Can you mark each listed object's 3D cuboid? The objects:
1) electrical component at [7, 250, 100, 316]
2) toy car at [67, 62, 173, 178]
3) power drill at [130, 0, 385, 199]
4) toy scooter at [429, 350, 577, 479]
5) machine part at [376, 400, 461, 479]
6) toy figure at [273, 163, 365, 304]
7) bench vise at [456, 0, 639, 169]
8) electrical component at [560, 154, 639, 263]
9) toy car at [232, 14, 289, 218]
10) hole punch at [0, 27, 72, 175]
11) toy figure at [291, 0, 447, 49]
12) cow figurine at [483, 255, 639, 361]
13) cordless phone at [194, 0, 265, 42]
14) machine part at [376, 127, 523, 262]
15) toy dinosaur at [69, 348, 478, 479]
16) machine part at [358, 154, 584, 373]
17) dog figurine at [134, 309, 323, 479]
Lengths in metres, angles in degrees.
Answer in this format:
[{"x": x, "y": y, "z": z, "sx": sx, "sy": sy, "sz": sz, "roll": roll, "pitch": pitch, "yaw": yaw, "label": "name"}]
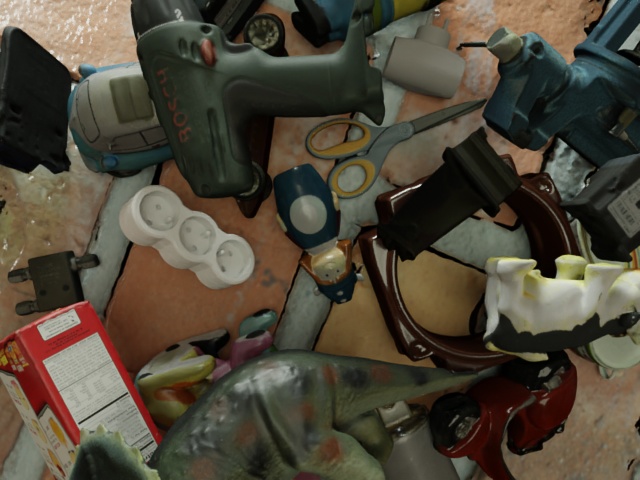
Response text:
[{"x": -0.278, "y": 0.046, "z": 0.568, "sx": 0.094, "sy": 0.021, "sz": 0.063, "roll": -13, "pitch": 93, "yaw": -3, "label": "electrical component"}, {"x": -0.176, "y": -0.124, "z": 0.527, "sx": 0.162, "sy": 0.103, "sz": 0.109, "roll": -10, "pitch": 94, "yaw": 0, "label": "toy car"}, {"x": -0.052, "y": -0.158, "z": 0.451, "sx": 0.207, "sy": 0.086, "sz": 0.231, "roll": -9, "pitch": 94, "yaw": 1, "label": "power drill"}, {"x": 0.201, "y": 0.196, "z": 0.562, "sx": 0.184, "sy": 0.075, "sz": 0.135, "roll": -23, "pitch": 103, "yaw": -21, "label": "toy scooter"}, {"x": 0.113, "y": 0.266, "z": 0.569, "sx": 0.079, "sy": 0.079, "sz": 0.243, "roll": -24, "pitch": 94, "yaw": -2, "label": "machine part"}, {"x": -0.002, "y": -0.001, "z": 0.564, "sx": 0.064, "sy": 0.058, "sz": 0.154, "roll": -19, "pitch": 96, "yaw": 31, "label": "toy figure"}, {"x": 0.281, "y": -0.184, "z": 0.527, "sx": 0.223, "sy": 0.129, "sz": 0.240, "roll": 33, "pitch": 108, "yaw": -11, "label": "bench vise"}, {"x": 0.297, "y": -0.041, "z": 0.506, "sx": 0.119, "sy": 0.048, "sz": 0.074, "roll": -36, "pitch": 95, "yaw": -5, "label": "electrical component"}, {"x": -0.066, "y": -0.123, "z": 0.539, "sx": 0.053, "sy": 0.089, "sz": 0.202, "roll": 9, "pitch": 94, "yaw": -3, "label": "toy car"}, {"x": -0.304, "y": -0.126, "z": 0.509, "sx": 0.092, "sy": 0.142, "sz": 0.115, "roll": -2, "pitch": 82, "yaw": -1, "label": "hole punch"}, {"x": 0.061, "y": -0.254, "z": 0.544, "sx": 0.180, "sy": 0.082, "sz": 0.089, "roll": -35, "pitch": 112, "yaw": -8, "label": "toy figure"}, {"x": 0.232, "y": 0.063, "z": 0.485, "sx": 0.167, "sy": 0.068, "sz": 0.098, "roll": 4, "pitch": 92, "yaw": -4, "label": "cow figurine"}, {"x": -0.137, "y": -0.298, "z": 0.543, "sx": 0.184, "sy": 0.088, "sz": 0.146, "roll": 37, "pitch": 91, "yaw": 8, "label": "cordless phone"}, {"x": 0.115, "y": -0.034, "z": 0.492, "sx": 0.139, "sy": 0.039, "sz": 0.084, "roll": -37, "pitch": 99, "yaw": -2, "label": "machine part"}, {"x": -0.046, "y": 0.166, "z": 0.429, "sx": 0.405, "sy": 0.131, "sz": 0.192, "roll": -37, "pitch": 101, "yaw": -30, "label": "toy dinosaur"}, {"x": 0.155, "y": 0.025, "z": 0.557, "sx": 0.201, "sy": 0.087, "sz": 0.201, "roll": -20, "pitch": 95, "yaw": -2, "label": "machine part"}, {"x": -0.064, "y": 0.196, "z": 0.545, "sx": 0.192, "sy": 0.108, "sz": 0.219, "roll": -21, "pitch": 96, "yaw": -3, "label": "dog figurine"}]
